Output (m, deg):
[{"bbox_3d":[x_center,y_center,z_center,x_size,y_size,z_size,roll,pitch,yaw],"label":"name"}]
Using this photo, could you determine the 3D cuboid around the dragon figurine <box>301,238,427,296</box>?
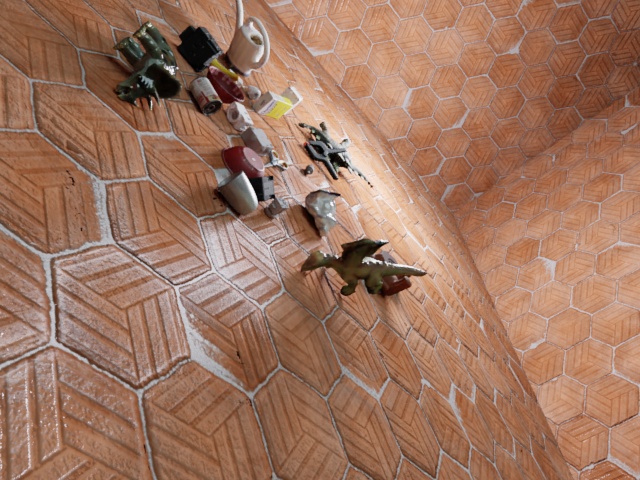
[{"bbox_3d":[0.144,0.067,1.526,0.238,0.411,0.124,100,-17,-64],"label":"dragon figurine"}]

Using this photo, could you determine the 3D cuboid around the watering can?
[{"bbox_3d":[-0.306,-0.805,2.066,0.104,0.220,0.353,-3,57,-45],"label":"watering can"}]

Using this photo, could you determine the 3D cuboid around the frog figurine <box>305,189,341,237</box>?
[{"bbox_3d":[0.005,-0.090,1.784,0.136,0.122,0.160,23,71,-68],"label":"frog figurine"}]
